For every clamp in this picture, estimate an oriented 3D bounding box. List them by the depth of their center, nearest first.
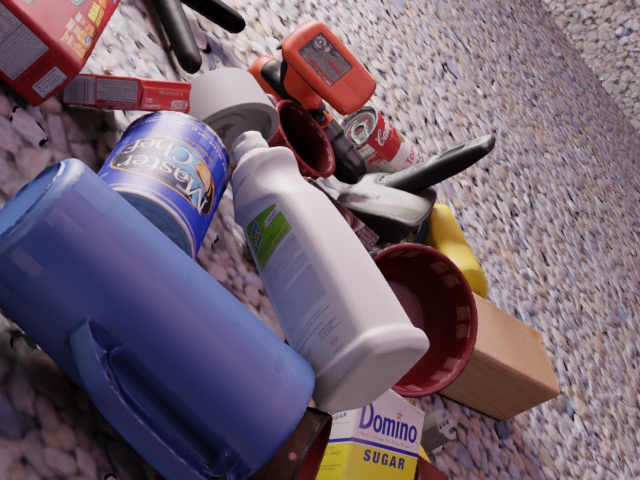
[{"bbox_3d":[-0.172,-0.277,1.153,0.210,0.036,0.164,46,29,-18],"label":"clamp"}]

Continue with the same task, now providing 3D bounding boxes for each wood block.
[{"bbox_3d":[0.185,0.135,1.257,0.205,0.090,0.091,29,38,-45],"label":"wood block"}]

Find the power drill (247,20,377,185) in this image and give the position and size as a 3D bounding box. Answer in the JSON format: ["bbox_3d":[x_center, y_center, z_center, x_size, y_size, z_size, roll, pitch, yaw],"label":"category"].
[{"bbox_3d":[0.000,-0.148,1.170,0.184,0.188,0.057,46,72,-1],"label":"power drill"}]

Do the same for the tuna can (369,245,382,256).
[{"bbox_3d":[0.062,0.048,1.204,0.086,0.034,0.086,40,32,-31],"label":"tuna can"}]

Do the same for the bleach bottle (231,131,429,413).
[{"bbox_3d":[-0.010,0.008,0.860,0.067,0.103,0.251,0,52,-40],"label":"bleach bottle"}]

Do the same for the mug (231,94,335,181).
[{"bbox_3d":[-0.049,-0.096,1.117,0.093,0.082,0.117,-4,65,-60],"label":"mug"}]

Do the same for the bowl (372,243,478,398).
[{"bbox_3d":[0.086,0.086,1.131,0.161,0.055,0.162,3,83,-25],"label":"bowl"}]

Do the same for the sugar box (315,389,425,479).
[{"bbox_3d":[0.036,0.212,0.908,0.093,0.048,0.176,37,56,-36],"label":"sugar box"}]

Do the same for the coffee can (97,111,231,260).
[{"bbox_3d":[-0.137,-0.030,0.873,0.102,0.103,0.140,47,28,-20],"label":"coffee can"}]

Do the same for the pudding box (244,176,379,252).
[{"bbox_3d":[-0.007,0.001,1.076,0.113,0.090,0.039,39,-10,-29],"label":"pudding box"}]

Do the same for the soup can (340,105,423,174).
[{"bbox_3d":[0.077,-0.116,1.368,0.102,0.069,0.068,38,33,-36],"label":"soup can"}]

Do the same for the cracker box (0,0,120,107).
[{"bbox_3d":[-0.277,-0.235,0.894,0.213,0.072,0.164,44,29,-24],"label":"cracker box"}]

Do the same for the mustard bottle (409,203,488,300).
[{"bbox_3d":[0.151,0.011,1.333,0.192,0.058,0.096,-109,-168,-48],"label":"mustard bottle"}]

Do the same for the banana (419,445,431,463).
[{"bbox_3d":[0.048,0.146,1.042,0.037,0.070,0.198,-25,92,-30],"label":"banana"}]

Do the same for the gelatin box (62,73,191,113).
[{"bbox_3d":[-0.170,-0.129,0.943,0.073,0.089,0.030,-8,104,-61],"label":"gelatin box"}]

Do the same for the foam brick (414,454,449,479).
[{"bbox_3d":[0.075,0.241,0.969,0.053,0.078,0.051,41,31,-34],"label":"foam brick"}]

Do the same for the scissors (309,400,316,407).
[{"bbox_3d":[0.006,0.171,0.940,0.201,0.016,0.096,31,69,-38],"label":"scissors"}]

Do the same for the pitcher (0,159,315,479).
[{"bbox_3d":[-0.127,0.066,0.746,0.242,0.149,0.145,47,66,-21],"label":"pitcher"}]
